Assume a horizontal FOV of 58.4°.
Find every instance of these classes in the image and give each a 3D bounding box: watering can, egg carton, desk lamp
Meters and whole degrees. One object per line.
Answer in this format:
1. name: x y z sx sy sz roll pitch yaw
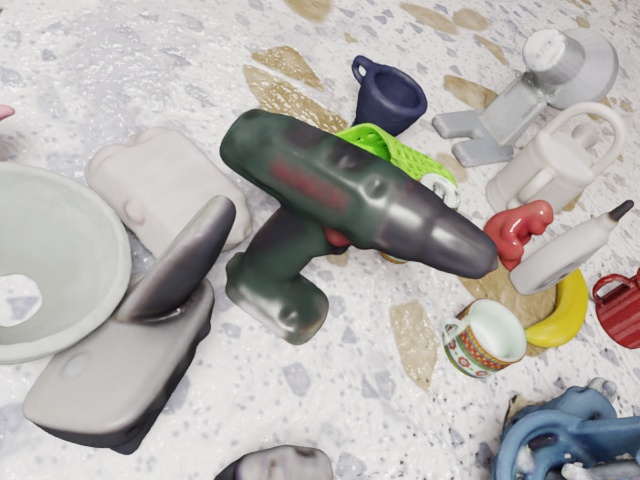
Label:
1. watering can: 0.327 -0.110 0.783 0.101 0.194 0.173 30 45 -6
2. egg carton: -0.140 -0.037 0.535 0.150 0.069 0.107 43 45 7
3. desk lamp: 0.310 -0.217 0.845 0.204 0.213 0.117 -15 64 -38

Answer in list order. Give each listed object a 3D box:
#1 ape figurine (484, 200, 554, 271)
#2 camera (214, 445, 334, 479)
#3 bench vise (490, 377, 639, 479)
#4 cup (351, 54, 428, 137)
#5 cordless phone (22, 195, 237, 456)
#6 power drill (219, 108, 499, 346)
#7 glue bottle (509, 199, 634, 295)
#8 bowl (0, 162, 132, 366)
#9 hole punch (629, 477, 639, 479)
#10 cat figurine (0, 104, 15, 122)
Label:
1. ape figurine: 0.264 -0.016 0.742 0.078 0.092 0.076 -15 64 -38
2. camera: -0.056 0.206 0.369 0.137 0.100 0.143 13 50 -22
3. bench vise: 0.219 0.168 0.479 0.121 0.219 0.208 33 45 -3
4. cup: 0.071 -0.175 0.753 0.117 0.095 0.092 46 46 10
5. cordless phone: -0.122 0.054 0.391 0.094 0.185 0.147 29 46 -7
6. power drill: 0.005 0.002 0.492 0.229 0.208 0.076 36 45 0
7. glue bottle: 0.311 0.007 0.695 0.078 0.173 0.037 -7 59 -34
8. bowl: -0.232 0.026 0.426 0.168 0.074 0.167 16 49 -19
9. hole punch: 0.292 0.261 0.538 0.101 0.091 0.108 -1 56 -31
10. cat figurine: -0.308 -0.081 0.436 0.128 0.117 0.067 9 51 -24
